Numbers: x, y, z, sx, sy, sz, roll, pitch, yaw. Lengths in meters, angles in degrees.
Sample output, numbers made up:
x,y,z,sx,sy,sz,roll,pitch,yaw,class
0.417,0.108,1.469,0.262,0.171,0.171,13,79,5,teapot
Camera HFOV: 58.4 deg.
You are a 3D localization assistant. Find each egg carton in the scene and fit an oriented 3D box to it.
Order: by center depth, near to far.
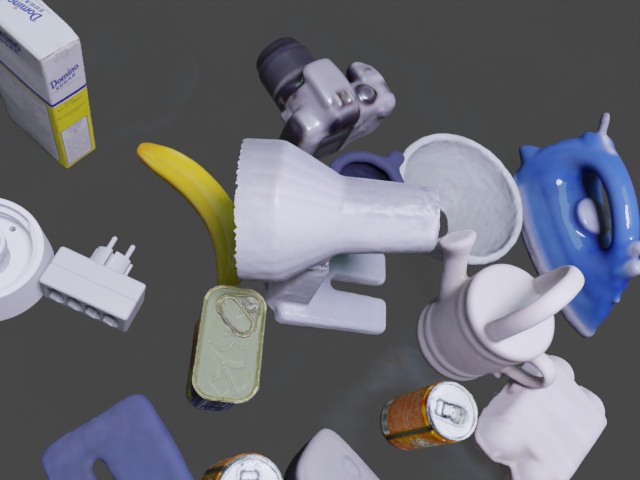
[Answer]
x,y,z,sx,sy,sz,roll,pitch,yaw,class
0.235,0.197,0.615,0.150,0.069,0.107,-38,84,-29,egg carton

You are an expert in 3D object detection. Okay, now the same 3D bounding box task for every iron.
x,y,z,sx,sy,sz,roll,pitch,yaw,class
0.339,-0.022,0.708,0.119,0.141,0.258,-1,68,-20,iron

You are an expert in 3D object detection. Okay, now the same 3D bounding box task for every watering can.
x,y,z,sx,sy,sz,roll,pitch,yaw,class
0.179,0.071,0.578,0.173,0.193,0.101,35,60,-2,watering can

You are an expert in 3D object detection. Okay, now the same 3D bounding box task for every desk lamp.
x,y,z,sx,sy,sz,roll,pitch,yaw,class
0.005,0.002,0.534,0.203,0.213,0.118,9,64,-16,desk lamp

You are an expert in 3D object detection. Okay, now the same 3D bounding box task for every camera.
x,y,z,sx,sy,sz,roll,pitch,yaw,class
0.000,-0.180,0.677,0.143,0.100,0.137,-29,79,-28,camera

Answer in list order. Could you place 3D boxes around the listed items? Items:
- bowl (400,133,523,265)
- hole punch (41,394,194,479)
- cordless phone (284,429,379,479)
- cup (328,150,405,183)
x,y,z,sx,sy,sz,roll,pitch,yaw,class
0.152,-0.039,0.685,0.168,0.074,0.167,8,65,-17,bowl
-0.161,0.194,0.459,0.101,0.091,0.108,-28,79,-28,hole punch
0.046,0.225,0.467,0.147,0.185,0.094,46,61,4,cordless phone
0.044,-0.046,0.638,0.091,0.095,0.118,41,60,1,cup
